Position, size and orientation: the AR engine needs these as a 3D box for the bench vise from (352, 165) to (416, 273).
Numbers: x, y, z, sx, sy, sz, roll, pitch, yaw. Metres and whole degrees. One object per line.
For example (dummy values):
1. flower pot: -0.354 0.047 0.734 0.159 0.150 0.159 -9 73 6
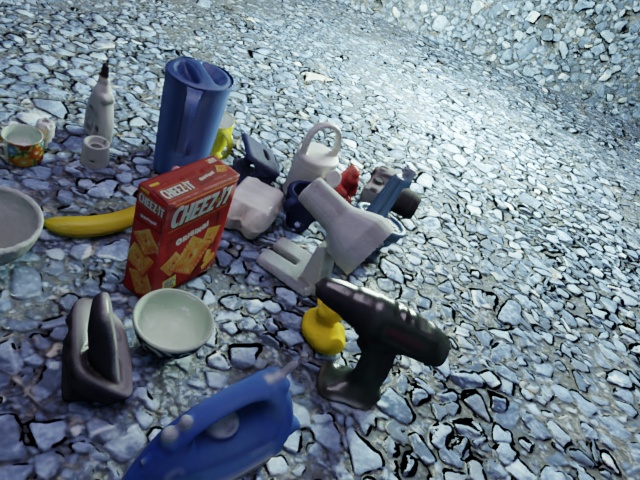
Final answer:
1. bench vise: 0.120 -0.038 1.163 0.121 0.219 0.208 30 36 9

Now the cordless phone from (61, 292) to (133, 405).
1. cordless phone: -0.290 0.117 0.764 0.094 0.185 0.147 0 42 -29

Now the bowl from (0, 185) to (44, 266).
1. bowl: -0.521 -0.010 0.887 0.168 0.074 0.167 16 37 -12

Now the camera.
1. camera: 0.173 -0.107 1.380 0.136 0.101 0.143 27 36 4

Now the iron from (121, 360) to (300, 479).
1. iron: -0.135 0.239 0.738 0.259 0.141 0.118 -17 53 -42

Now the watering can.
1. watering can: -0.004 -0.173 1.283 0.101 0.194 0.172 -21 55 -44

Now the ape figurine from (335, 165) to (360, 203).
1. ape figurine: 0.066 -0.137 1.364 0.078 0.092 0.076 -11 49 -39

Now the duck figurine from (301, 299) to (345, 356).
1. duck figurine: 0.016 0.140 0.995 0.078 0.086 0.104 0 42 -29

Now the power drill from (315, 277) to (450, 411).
1. power drill: 0.072 0.166 0.889 0.230 0.208 0.075 18 36 -8

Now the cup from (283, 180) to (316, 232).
1. cup: -0.044 -0.061 1.204 0.091 0.095 0.118 39 39 19

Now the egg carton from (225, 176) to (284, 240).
1. egg carton: -0.138 -0.068 1.181 0.107 0.069 0.150 26 36 2

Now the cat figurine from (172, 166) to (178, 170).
1. cat figurine: -0.245 -0.082 1.097 0.067 0.117 0.127 -5 45 -34

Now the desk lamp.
1. desk lamp: 0.010 0.004 1.053 0.203 0.213 0.118 33 37 12

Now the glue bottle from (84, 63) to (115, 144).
1. glue bottle: -0.452 -0.286 1.188 0.037 0.173 0.078 -19 54 -43

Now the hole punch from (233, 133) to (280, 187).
1. hole punch: -0.139 -0.183 1.306 0.101 0.091 0.108 5 40 -24
